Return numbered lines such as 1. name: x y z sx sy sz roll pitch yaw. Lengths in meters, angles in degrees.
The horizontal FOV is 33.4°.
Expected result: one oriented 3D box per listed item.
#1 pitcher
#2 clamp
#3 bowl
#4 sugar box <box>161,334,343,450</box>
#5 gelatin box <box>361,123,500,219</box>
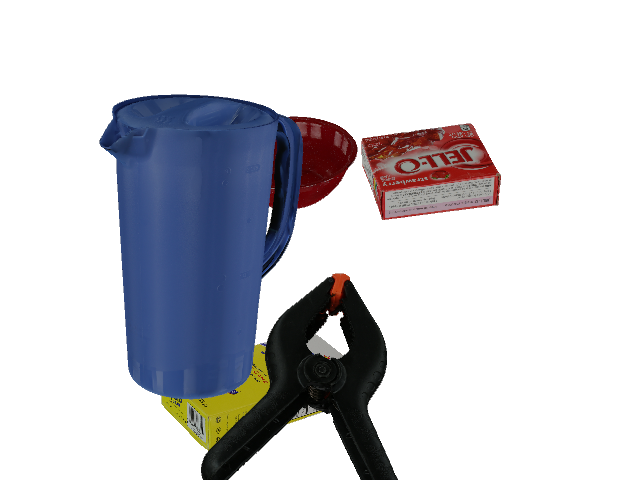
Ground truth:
1. pitcher: -0.098 0.002 0.899 0.149 0.243 0.145 5 19 3
2. clamp: -0.010 0.095 0.675 0.120 0.171 0.039 7 -42 -8
3. bowl: -0.037 -0.084 1.264 0.162 0.055 0.162 -2 36 1
4. sugar box: -0.058 0.143 1.050 0.175 0.048 0.093 -16 32 -32
5. gelatin box: 0.080 -0.052 0.786 0.089 0.030 0.073 -8 37 -5
